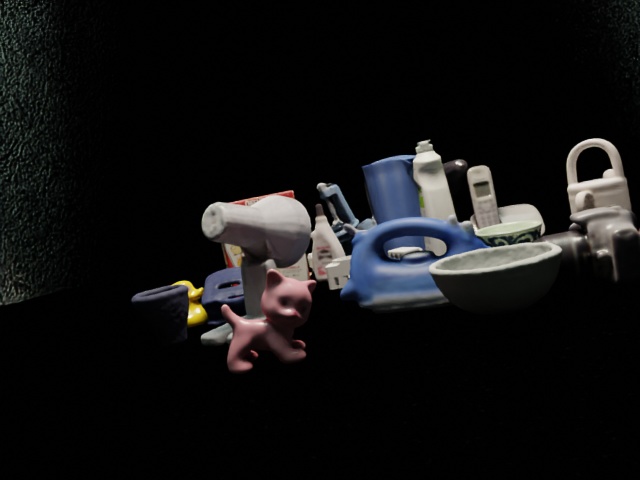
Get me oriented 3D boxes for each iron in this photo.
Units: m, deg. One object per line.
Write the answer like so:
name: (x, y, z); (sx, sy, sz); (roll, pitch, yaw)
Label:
iron: (0.156, 0.026, 0.868); (0.257, 0.141, 0.119); (-10, 5, 20)

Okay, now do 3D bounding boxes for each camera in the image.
camera: (0.371, 0.008, 0.812); (0.136, 0.101, 0.143); (-10, 5, 14)

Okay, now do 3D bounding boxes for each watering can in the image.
watering can: (0.509, -0.088, 1.049); (0.100, 0.194, 0.173); (-9, 5, 26)

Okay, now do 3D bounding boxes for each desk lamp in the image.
desk lamp: (-0.101, 0.038, 0.905); (0.117, 0.213, 0.204); (-8, 6, 35)

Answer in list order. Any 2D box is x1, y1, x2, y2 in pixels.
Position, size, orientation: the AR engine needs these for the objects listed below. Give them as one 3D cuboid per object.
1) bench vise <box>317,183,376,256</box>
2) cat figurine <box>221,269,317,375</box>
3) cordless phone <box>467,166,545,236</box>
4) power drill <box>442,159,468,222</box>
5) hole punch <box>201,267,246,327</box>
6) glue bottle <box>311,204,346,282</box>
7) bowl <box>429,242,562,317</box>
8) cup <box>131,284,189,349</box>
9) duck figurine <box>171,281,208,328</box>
bench vise: (0.063, -0.047, 1.494); (0.121, 0.220, 0.208); (-8, 6, 38)
cat figurine: (-0.061, 0.095, 0.720); (0.128, 0.118, 0.067); (-12, 5, -1)
cordless phone: (0.392, -0.075, 1.229); (0.147, 0.185, 0.094); (-12, 5, 0)
power drill: (0.310, -0.079, 1.343); (0.075, 0.208, 0.229); (-12, 5, -7)
hole punch: (-0.160, 0.101, 1.056); (0.108, 0.091, 0.101); (-11, 5, 1)
glue bottle: (0.012, 0.005, 1.284); (0.078, 0.173, 0.037); (-10, 5, 22)
bowl: (0.229, 0.056, 0.741); (0.167, 0.075, 0.167); (-11, 5, 1)
cup: (-0.263, 0.129, 0.945); (0.117, 0.095, 0.092); (-8, 6, 40)
duck figurine: (-0.262, 0.122, 1.086); (0.104, 0.086, 0.077); (-11, 5, 2)
